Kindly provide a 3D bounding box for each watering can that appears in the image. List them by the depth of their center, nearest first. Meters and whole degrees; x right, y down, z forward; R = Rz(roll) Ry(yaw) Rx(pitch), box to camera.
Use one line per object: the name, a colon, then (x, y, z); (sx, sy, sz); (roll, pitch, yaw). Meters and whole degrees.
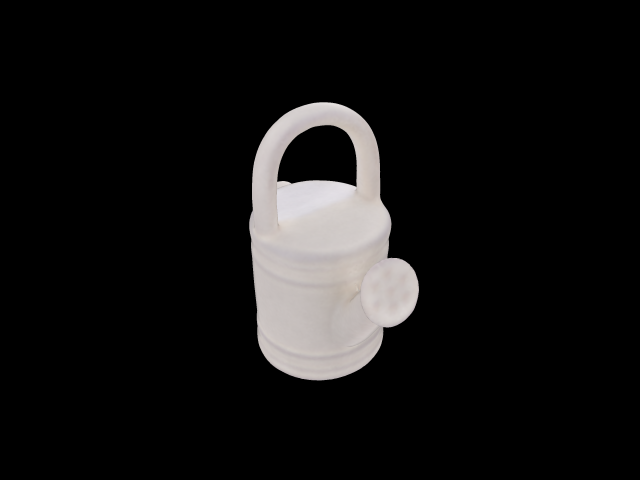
watering can: (0.006, 0.001, 0.401); (0.172, 0.194, 0.101); (26, 43, 32)
